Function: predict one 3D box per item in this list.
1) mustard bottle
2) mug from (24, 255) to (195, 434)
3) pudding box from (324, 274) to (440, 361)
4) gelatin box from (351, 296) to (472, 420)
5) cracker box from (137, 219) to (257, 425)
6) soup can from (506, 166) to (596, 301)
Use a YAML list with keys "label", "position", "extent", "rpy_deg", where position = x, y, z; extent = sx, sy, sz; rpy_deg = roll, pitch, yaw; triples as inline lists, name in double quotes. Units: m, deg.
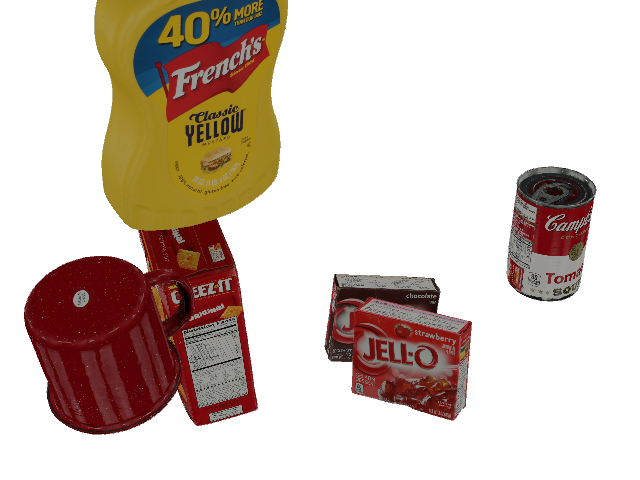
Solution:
- label: "mustard bottle"
  position: [-0.062, -0.096, 0.526]
  extent: [0.096, 0.192, 0.058]
  rpy_deg: [-19, 48, -25]
- label: "mug"
  position: [-0.133, 0.059, 0.700]
  extent: [0.117, 0.081, 0.093]
  rpy_deg: [-30, 47, -22]
- label: "pudding box"
  position: [0.065, 0.083, 1.139]
  extent: [0.113, 0.090, 0.039]
  rpy_deg: [1, 27, -10]
- label: "gelatin box"
  position: [0.068, 0.089, 0.813]
  extent: [0.089, 0.073, 0.030]
  rpy_deg: [12, 24, 26]
- label: "cracker box"
  position: [-0.120, 0.044, 0.983]
  extent: [0.072, 0.164, 0.214]
  rpy_deg: [-16, -41, -11]
- label: "soup can"
  position: [0.204, -0.005, 0.953]
  extent: [0.068, 0.102, 0.068]
  rpy_deg: [0, 33, 0]
